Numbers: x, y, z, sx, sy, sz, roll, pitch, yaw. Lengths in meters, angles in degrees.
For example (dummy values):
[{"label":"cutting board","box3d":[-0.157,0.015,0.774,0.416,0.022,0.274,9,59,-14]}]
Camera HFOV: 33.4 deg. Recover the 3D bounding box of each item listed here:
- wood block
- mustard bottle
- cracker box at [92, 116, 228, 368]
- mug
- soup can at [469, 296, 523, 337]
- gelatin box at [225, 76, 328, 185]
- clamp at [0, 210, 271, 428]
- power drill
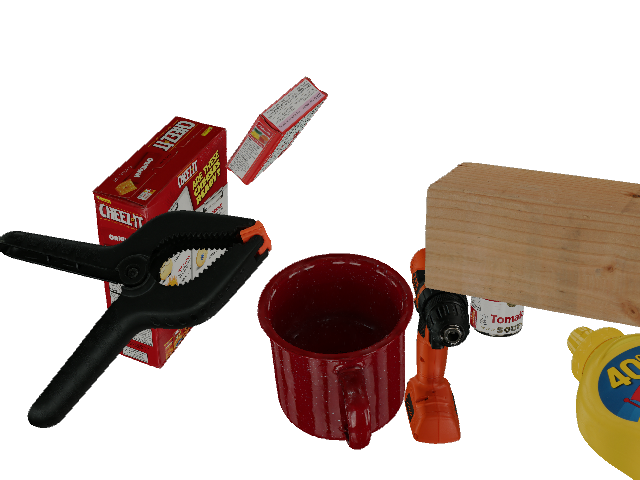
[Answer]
[{"label":"wood block","box3d":[0.196,0.000,0.859,0.206,0.090,0.090,10,22,27]},{"label":"mustard bottle","box3d":[0.204,0.104,0.609,0.096,0.058,0.192,-17,31,-17]},{"label":"cracker box","box3d":[-0.164,0.001,1.135,0.072,0.214,0.164,16,39,18]},{"label":"mug","box3d":[0.014,0.075,0.648,0.093,0.081,0.117,-11,40,-7]},{"label":"soup can","box3d":[0.224,0.062,1.343,0.068,0.102,0.068,0,23,0]},{"label":"gelatin box","box3d":[-0.040,-0.099,0.958,0.073,0.030,0.089,-50,-1,43]},{"label":"clamp","box3d":[-0.142,0.025,0.794,0.210,0.165,0.036,-27,-29,-3]},{"label":"power drill","box3d":[0.126,0.120,1.144,0.057,0.188,0.184,1,23,0]}]
